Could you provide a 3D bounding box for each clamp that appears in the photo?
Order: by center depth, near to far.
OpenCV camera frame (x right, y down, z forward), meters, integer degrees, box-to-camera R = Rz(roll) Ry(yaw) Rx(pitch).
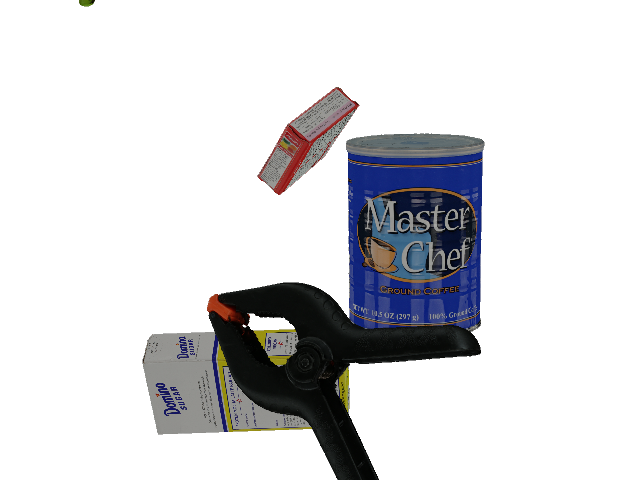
[{"bbox_3d":[-0.001,0.085,0.630,0.172,0.120,0.039,18,-10,31],"label":"clamp"}]

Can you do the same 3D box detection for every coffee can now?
[{"bbox_3d":[0.071,-0.006,0.808,0.103,0.140,0.103,-1,11,0],"label":"coffee can"}]

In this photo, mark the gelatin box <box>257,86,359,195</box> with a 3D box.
[{"bbox_3d":[-0.012,-0.091,0.968,0.089,0.030,0.073,-44,-7,-44],"label":"gelatin box"}]

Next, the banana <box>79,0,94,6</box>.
[{"bbox_3d":[-0.237,-0.219,0.768,0.198,0.069,0.037,15,-37,16],"label":"banana"}]

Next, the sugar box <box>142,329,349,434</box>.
[{"bbox_3d":[-0.063,0.125,0.951,0.176,0.093,0.048,0,36,5],"label":"sugar box"}]
